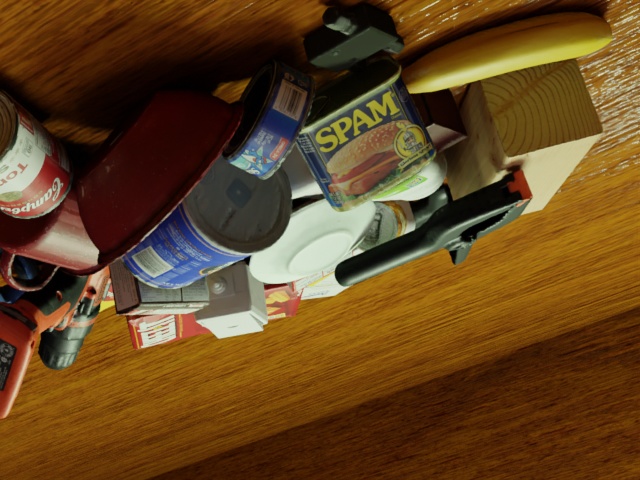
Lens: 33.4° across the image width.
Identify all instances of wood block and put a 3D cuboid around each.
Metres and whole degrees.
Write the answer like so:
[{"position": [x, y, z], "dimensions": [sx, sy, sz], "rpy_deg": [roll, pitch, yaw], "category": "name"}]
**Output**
[{"position": [0.183, -0.091, 1.015], "dimensions": [0.090, 0.090, 0.206], "rpy_deg": [-14, 164, -7], "category": "wood block"}]

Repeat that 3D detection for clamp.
[{"position": [0.117, -0.007, 0.999], "dimensions": [0.164, 0.036, 0.210], "rpy_deg": [-13, 165, -29], "category": "clamp"}, {"position": [0.139, -0.043, 1.235], "dimensions": [0.120, 0.039, 0.172], "rpy_deg": [-3, 160, -35], "category": "clamp"}]

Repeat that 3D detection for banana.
[{"position": [0.161, -0.153, 0.870], "dimensions": [0.197, 0.037, 0.070], "rpy_deg": [-13, 164, -12], "category": "banana"}]

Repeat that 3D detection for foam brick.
[{"position": [0.085, -0.107, 0.930], "dimensions": [0.053, 0.051, 0.078], "rpy_deg": [-26, 163, 25], "category": "foam brick"}]

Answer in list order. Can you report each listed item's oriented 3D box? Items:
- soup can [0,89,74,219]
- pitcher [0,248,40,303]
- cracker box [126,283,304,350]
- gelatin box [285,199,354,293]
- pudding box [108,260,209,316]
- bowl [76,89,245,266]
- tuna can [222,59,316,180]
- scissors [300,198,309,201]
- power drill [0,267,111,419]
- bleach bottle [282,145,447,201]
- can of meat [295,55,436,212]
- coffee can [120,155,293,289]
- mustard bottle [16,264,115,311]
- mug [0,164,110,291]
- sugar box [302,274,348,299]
[{"position": [-0.223, -0.061, 0.751], "dimensions": [0.068, 0.068, 0.102], "rpy_deg": [-17, 164, 4], "category": "soup can"}, {"position": [-0.341, 0.048, 0.932], "dimensions": [0.145, 0.149, 0.243], "rpy_deg": [14, 158, -1], "category": "pitcher"}, {"position": [-0.130, 0.067, 1.290], "dimensions": [0.213, 0.072, 0.164], "rpy_deg": [-12, 164, -10], "category": "cracker box"}, {"position": [-0.007, 0.001, 1.048], "dimensions": [0.073, 0.030, 0.089], "rpy_deg": [-28, 141, -17], "category": "gelatin box"}, {"position": [-0.154, 0.012, 0.995], "dimensions": [0.039, 0.113, 0.089], "rpy_deg": [-25, 162, 39], "category": "pudding box"}, {"position": [-0.129, -0.059, 0.786], "dimensions": [0.055, 0.162, 0.162], "rpy_deg": [41, 137, -17], "category": "bowl"}, {"position": [-0.039, -0.091, 0.794], "dimensions": [0.033, 0.086, 0.086], "rpy_deg": [25, 148, -20], "category": "tuna can"}, {"position": [0.019, -0.057, 1.105], "dimensions": [0.096, 0.016, 0.202], "rpy_deg": [-12, 165, -11], "category": "scissors"}, {"position": [-0.258, 0.082, 0.984], "dimensions": [0.187, 0.057, 0.185], "rpy_deg": [-58, 172, -61], "category": "power drill"}, {"position": [0.048, -0.069, 1.010], "dimensions": [0.103, 0.068, 0.250], "rpy_deg": [-22, 166, 26], "category": "bleach bottle"}, {"position": [0.032, -0.083, 0.844], "dimensions": [0.102, 0.084, 0.057], "rpy_deg": [-30, -152, -1], "category": "can of meat"}, {"position": [-0.103, -0.022, 0.912], "dimensions": [0.102, 0.103, 0.141], "rpy_deg": [-5, 169, -36], "category": "coffee can"}, {"position": [-0.220, 0.034, 1.105], "dimensions": [0.192, 0.058, 0.096], "rpy_deg": [-23, 151, 23], "category": "mustard bottle"}, {"position": [-0.219, -0.012, 0.861], "dimensions": [0.117, 0.093, 0.081], "rpy_deg": [-59, 149, 5], "category": "mug"}, {"position": [0.025, 0.030, 1.372], "dimensions": [0.093, 0.048, 0.177], "rpy_deg": [-5, 165, -35], "category": "sugar box"}]
